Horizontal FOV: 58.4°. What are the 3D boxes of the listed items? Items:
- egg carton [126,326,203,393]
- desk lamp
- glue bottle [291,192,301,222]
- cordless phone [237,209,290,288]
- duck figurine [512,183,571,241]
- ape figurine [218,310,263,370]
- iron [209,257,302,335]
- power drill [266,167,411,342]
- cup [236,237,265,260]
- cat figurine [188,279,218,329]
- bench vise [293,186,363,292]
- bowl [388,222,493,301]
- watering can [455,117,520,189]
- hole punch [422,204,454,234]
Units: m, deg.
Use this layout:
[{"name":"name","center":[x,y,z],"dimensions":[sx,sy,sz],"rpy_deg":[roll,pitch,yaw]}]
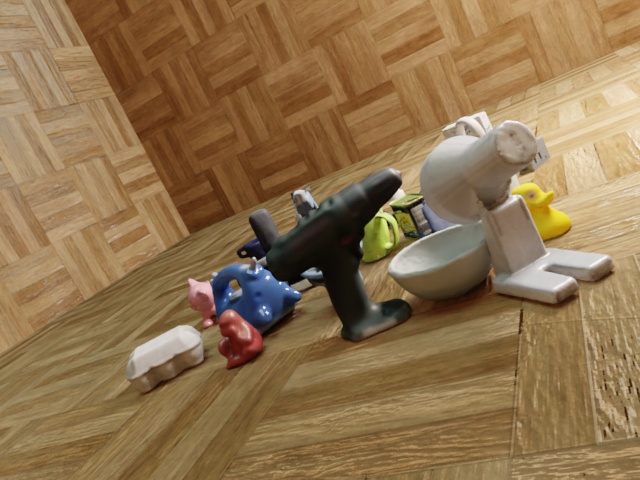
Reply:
[{"name":"egg carton","center":[-0.292,0.222,1.086],"dimensions":[0.150,0.069,0.107],"rpy_deg":[-28,11,-11]},{"name":"desk lamp","center":[0.238,-0.044,0.737],"dimensions":[0.118,0.214,0.203],"rpy_deg":[-29,11,-16]},{"name":"glue bottle","center":[-0.034,-0.045,1.478],"dimensions":[0.037,0.173,0.078],"rpy_deg":[-33,13,-31]},{"name":"cordless phone","center":[-0.140,0.033,1.319],"dimensions":[0.148,0.185,0.094],"rpy_deg":[-29,11,-13]},{"name":"duck figurine","center":[0.324,-0.046,0.888],"dimensions":[0.078,0.086,0.104],"rpy_deg":[-34,13,-36]},{"name":"ape figurine","center":[-0.141,0.161,0.965],"dimensions":[0.076,0.092,0.077],"rpy_deg":[-33,13,-31]},{"name":"iron","center":[-0.158,0.109,1.119],"dimensions":[0.119,0.141,0.257],"rpy_deg":[-35,14,-38]},{"name":"power drill","center":[0.048,0.031,0.833],"dimensions":[0.229,0.208,0.075],"rpy_deg":[-25,11,6]},{"name":"cup","center":[-0.161,0.044,1.557],"dimensions":[0.117,0.095,0.092],"rpy_deg":[-23,11,14]},{"name":"cat figurine","center":[-0.258,0.131,1.305],"dimensions":[0.067,0.118,0.128],"rpy_deg":[-24,11,8]},{"name":"bench vise","center":[-0.001,0.009,1.019],"dimensions":[0.121,0.220,0.207],"rpy_deg":[-28,11,-12]},{"name":"bowl","center":[0.187,0.040,0.829],"dimensions":[0.167,0.075,0.167],"rpy_deg":[-25,11,5]},{"name":"watering can","center":[0.320,-0.151,1.108],"dimensions":[0.173,0.194,0.100],"rpy_deg":[-32,12,-27]},{"name":"hole punch","center":[0.248,-0.040,1.021],"dimensions":[0.108,0.091,0.101],"rpy_deg":[-25,11,5]}]
